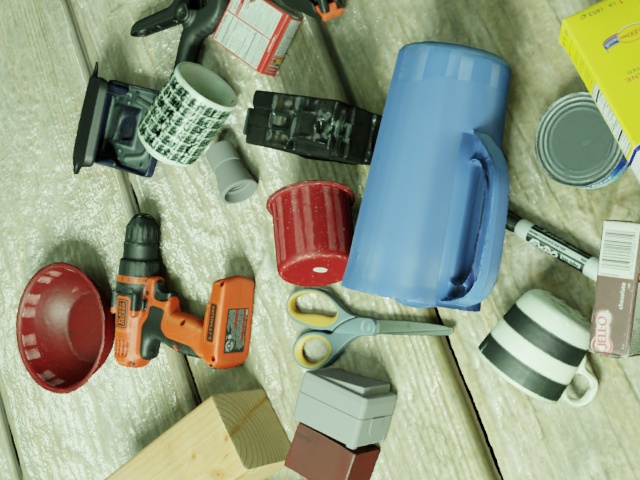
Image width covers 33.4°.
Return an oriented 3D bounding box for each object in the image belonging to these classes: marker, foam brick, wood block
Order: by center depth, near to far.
[{"bbox_3d":[0.210,0.002,0.987,0.121,0.020,0.020,33,106,32],"label":"marker"},{"bbox_3d":[0.013,0.224,1.098,0.078,0.051,0.053,25,101,33],"label":"foam brick"},{"bbox_3d":[-0.140,0.257,1.182,0.206,0.090,0.090,-40,66,28],"label":"wood block"}]

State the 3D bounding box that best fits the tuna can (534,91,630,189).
[{"bbox_3d":[0.239,-0.089,0.961,0.086,0.033,0.086,-2,87,35],"label":"tuna can"}]

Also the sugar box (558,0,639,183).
[{"bbox_3d":[0.284,-0.127,0.903,0.093,0.048,0.176,-25,69,1],"label":"sugar box"}]

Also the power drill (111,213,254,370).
[{"bbox_3d":[-0.162,0.067,1.229,0.188,0.057,0.184,8,96,38],"label":"power drill"}]

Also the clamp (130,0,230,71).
[{"bbox_3d":[-0.148,-0.250,1.244,0.172,0.039,0.120,-38,74,33],"label":"clamp"}]

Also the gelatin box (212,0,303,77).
[{"bbox_3d":[-0.071,-0.236,1.192,0.089,0.030,0.073,39,111,30],"label":"gelatin box"}]

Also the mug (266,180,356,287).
[{"bbox_3d":[-0.007,0.001,1.096,0.117,0.093,0.081,105,161,-63],"label":"mug"}]

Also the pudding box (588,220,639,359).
[{"bbox_3d":[0.265,0.042,0.903,0.039,0.089,0.113,10,93,34],"label":"pudding box"}]

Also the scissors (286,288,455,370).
[{"bbox_3d":[0.042,0.106,1.104,0.202,0.016,0.096,18,100,35],"label":"scissors"}]

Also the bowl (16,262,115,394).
[{"bbox_3d":[-0.305,0.109,1.328,0.162,0.055,0.162,-2,87,36],"label":"bowl"}]

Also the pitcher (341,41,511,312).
[{"bbox_3d":[0.112,-0.056,0.993,0.149,0.145,0.243,11,91,15],"label":"pitcher"}]

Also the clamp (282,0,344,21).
[{"bbox_3d":[-0.046,-0.315,1.157,0.210,0.036,0.165,59,150,9],"label":"clamp"}]
